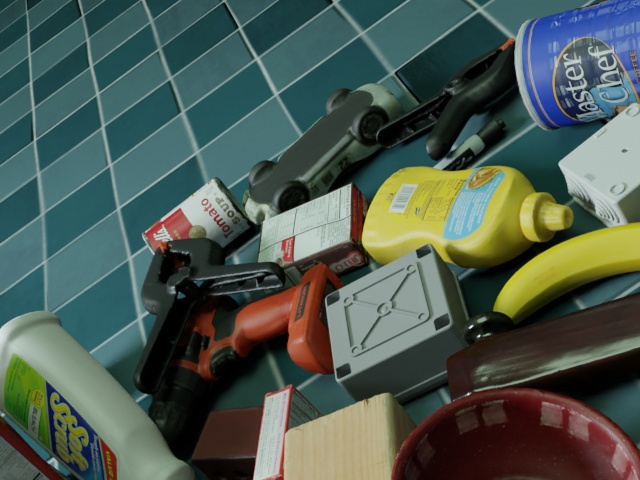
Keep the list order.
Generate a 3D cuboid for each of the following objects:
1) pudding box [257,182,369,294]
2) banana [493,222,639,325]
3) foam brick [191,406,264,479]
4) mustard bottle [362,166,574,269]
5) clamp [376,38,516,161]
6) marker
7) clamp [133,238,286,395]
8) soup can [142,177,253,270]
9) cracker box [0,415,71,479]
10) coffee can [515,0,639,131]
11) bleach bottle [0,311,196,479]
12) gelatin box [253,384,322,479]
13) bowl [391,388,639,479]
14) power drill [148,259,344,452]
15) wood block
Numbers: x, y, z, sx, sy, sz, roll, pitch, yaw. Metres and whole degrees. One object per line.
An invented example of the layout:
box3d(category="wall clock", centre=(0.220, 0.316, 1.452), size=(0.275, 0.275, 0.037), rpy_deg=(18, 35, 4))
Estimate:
box3d(category="pudding box", centre=(-0.007, 0.001, 1.048), size=(0.114, 0.039, 0.090), rpy_deg=(-21, 36, 21))
box3d(category="banana", centre=(0.212, 0.025, 0.818), size=(0.198, 0.037, 0.069), rpy_deg=(-26, 55, 21))
box3d(category="foam brick", centre=(-0.057, 0.173, 0.879), size=(0.078, 0.053, 0.051), rpy_deg=(-12, 42, 35))
box3d(category="mustard bottle", centre=(0.131, -0.020, 0.923), size=(0.192, 0.058, 0.096), rpy_deg=(2, 52, 45))
box3d(category="clamp", centre=(0.142, -0.137, 1.063), size=(0.171, 0.039, 0.120), rpy_deg=(-39, 30, -2))
box3d(category="marker", centre=(0.129, -0.076, 1.026), size=(0.121, 0.020, 0.020), rpy_deg=(-38, 33, 0))
box3d(category="clamp", centre=(-0.115, 0.043, 1.010), size=(0.164, 0.036, 0.210), rpy_deg=(-36, 28, 5))
box3d(category="soup can", centre=(-0.132, -0.012, 1.155), size=(0.102, 0.068, 0.068), rpy_deg=(-38, 33, 1))
box3d(category="cracker box", centre=(-0.275, 0.196, 0.915), size=(0.072, 0.213, 0.164), rpy_deg=(-48, 35, -18))
box3d(category="coffee can", centre=(0.255, -0.158, 0.927), size=(0.141, 0.102, 0.102), rpy_deg=(-9, 44, 37))
box3d(category="bleach bottle", centre=(-0.187, 0.167, 0.929), size=(0.251, 0.103, 0.067), rpy_deg=(32, 30, 29))
box3d(category="gelatin box", centre=(-0.016, 0.169, 0.827), size=(0.030, 0.073, 0.089), rpy_deg=(-25, 36, 25))
box3d(category="bowl", centre=(0.126, 0.172, 0.676), size=(0.162, 0.055, 0.162), rpy_deg=(-6, 41, 5))
box3d(category="power drill", centre=(-0.069, 0.102, 0.970), size=(0.188, 0.057, 0.184), rpy_deg=(-17, 39, 29))
box3d(category="wood block", centre=(0.033, 0.217, 0.709), size=(0.091, 0.090, 0.206), rpy_deg=(-24, 36, 19))
